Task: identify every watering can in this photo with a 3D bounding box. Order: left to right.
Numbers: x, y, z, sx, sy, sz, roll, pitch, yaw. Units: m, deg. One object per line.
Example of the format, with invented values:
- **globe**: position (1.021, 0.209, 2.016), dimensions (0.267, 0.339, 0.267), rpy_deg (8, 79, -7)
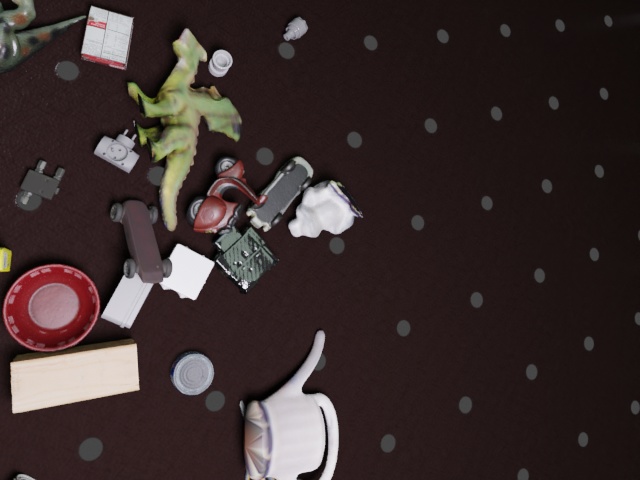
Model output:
- **watering can**: position (-0.062, 0.376, 1.121), dimensions (0.224, 0.103, 0.352), rpy_deg (6, 70, -32)

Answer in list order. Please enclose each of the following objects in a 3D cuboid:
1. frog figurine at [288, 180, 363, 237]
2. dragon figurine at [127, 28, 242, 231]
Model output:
- **frog figurine**: position (0.004, -0.062, 1.224), dimensions (0.158, 0.125, 0.135), rpy_deg (-37, 123, 15)
- **dragon figurine**: position (-0.273, -0.244, 1.118), dimensions (0.245, 0.122, 0.407), rpy_deg (-17, 101, -33)
